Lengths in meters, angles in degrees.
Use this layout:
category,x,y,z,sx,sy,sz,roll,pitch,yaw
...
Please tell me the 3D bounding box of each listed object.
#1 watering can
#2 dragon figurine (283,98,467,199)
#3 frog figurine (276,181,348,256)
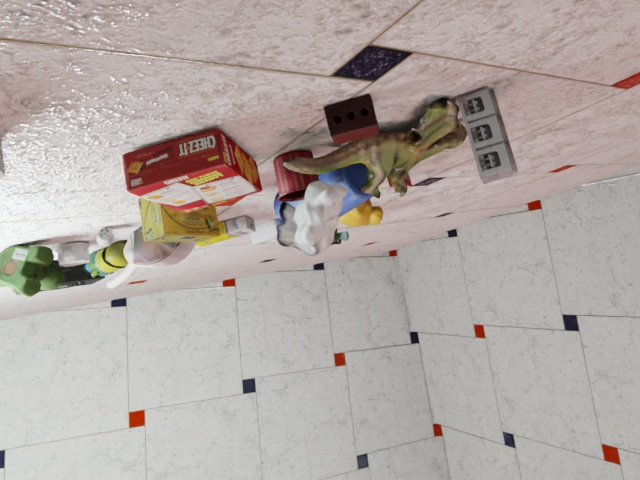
category,x,y,z,sx,sy,sz,roll,pitch,yaw
watering can,-0.444,0.037,1.355,0.348,0.104,0.223,-32,173,-2
dragon figurine,0.144,-0.188,0.957,0.412,0.124,0.239,-7,153,-49
frog figurine,0.003,-0.048,0.952,0.157,0.122,0.140,-31,-165,32
